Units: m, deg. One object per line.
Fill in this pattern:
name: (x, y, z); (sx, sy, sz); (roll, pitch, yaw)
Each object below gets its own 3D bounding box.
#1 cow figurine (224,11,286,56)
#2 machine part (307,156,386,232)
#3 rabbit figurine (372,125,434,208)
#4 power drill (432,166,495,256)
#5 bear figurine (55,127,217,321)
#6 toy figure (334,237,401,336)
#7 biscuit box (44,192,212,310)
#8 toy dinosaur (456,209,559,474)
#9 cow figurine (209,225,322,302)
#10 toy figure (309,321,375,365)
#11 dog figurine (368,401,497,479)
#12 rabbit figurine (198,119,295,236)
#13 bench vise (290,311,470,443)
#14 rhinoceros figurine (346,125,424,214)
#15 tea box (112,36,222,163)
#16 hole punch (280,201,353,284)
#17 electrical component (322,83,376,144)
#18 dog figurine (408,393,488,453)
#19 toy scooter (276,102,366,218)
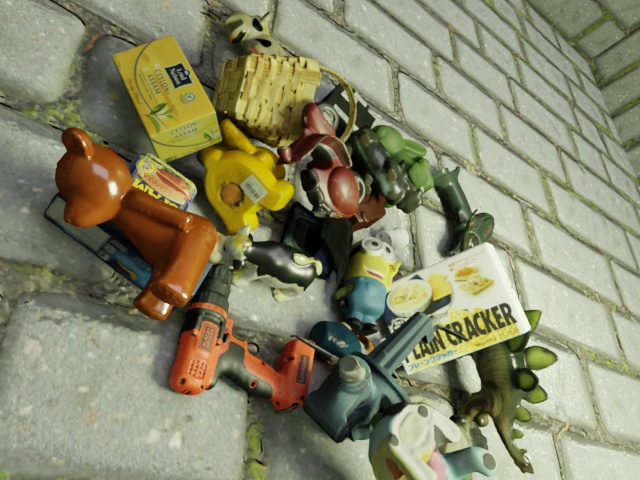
cow figurine: (-0.103, -0.352, 1.021); (0.195, 0.085, 0.127); (46, 45, -11)
machine part: (0.053, -0.097, 1.027); (0.179, 0.056, 0.179); (25, 48, -31)
rabbit figurine: (0.174, -0.171, 1.139); (0.159, 0.121, 0.170); (-20, 83, -55)
power drill: (0.319, -0.065, 1.242); (0.232, 0.086, 0.207); (-18, 74, -50)
bear figurine: (-0.215, -0.018, 0.585); (0.195, 0.120, 0.132); (34, 57, -20)
toy figure: (0.074, 0.075, 0.918); (0.082, 0.089, 0.180); (39, 51, -36)
biscuit box: (-0.238, 0.002, 0.680); (0.202, 0.059, 0.063); (41, 43, -17)
toy dinosaur: (0.311, 0.182, 0.985); (0.105, 0.198, 0.471); (3, 65, -47)
cow figurine: (-0.083, 0.029, 0.783); (0.167, 0.098, 0.068); (26, 55, -30)
toy figure: (0.052, 0.173, 0.848); (0.154, 0.064, 0.058); (32, 8, -32)
dog figurine: (0.110, 0.328, 0.698); (0.191, 0.219, 0.108); (37, 38, 6)
rabbit figurine: (-0.117, -0.103, 0.848); (0.162, 0.122, 0.173); (42, 28, -1)
bench vise: (0.085, 0.178, 0.749); (0.240, 0.129, 0.223); (-41, 135, -20)
rhinoceros figurine: (0.120, -0.129, 1.024); (0.190, 0.073, 0.112); (50, 28, -3)
tea box: (-0.220, -0.203, 0.771); (0.098, 0.068, 0.170); (-26, 65, -13)
hole punch: (-0.002, -0.003, 0.904); (0.142, 0.092, 0.115); (-78, 151, -43)
electrical component: (0.053, -0.262, 1.132); (0.115, 0.058, 0.134); (47, 41, -13)
dog figurine: (0.185, 0.304, 0.877); (0.190, 0.121, 0.172); (-4, 70, -60)
toy scooter: (-0.004, -0.105, 0.791); (0.135, 0.075, 0.183); (-35, 112, -48)
